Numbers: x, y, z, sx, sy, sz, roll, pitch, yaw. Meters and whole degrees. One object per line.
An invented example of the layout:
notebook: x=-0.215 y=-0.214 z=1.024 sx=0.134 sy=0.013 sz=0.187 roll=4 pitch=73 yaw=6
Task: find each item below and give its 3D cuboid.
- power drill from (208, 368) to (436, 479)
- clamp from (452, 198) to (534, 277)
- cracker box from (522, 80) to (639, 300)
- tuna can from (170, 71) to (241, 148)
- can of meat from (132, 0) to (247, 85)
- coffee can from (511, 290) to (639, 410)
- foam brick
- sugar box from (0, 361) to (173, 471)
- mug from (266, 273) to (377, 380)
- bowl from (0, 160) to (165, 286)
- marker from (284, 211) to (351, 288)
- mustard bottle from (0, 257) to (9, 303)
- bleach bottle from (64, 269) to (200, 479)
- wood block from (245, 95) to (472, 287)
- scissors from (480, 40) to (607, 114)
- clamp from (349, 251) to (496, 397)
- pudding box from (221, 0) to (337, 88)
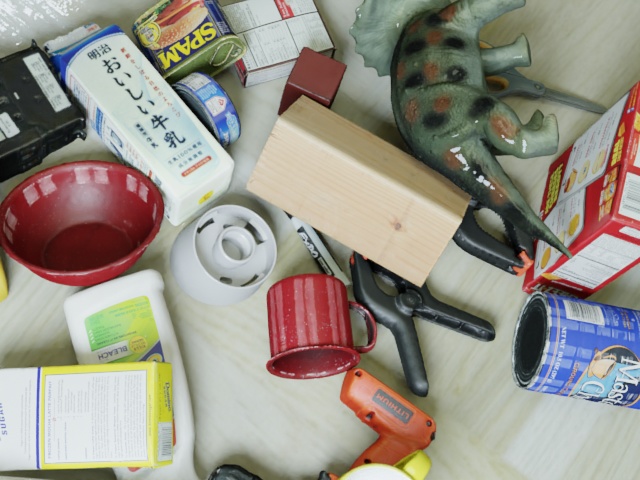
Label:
power drill: x=0.011 y=0.218 z=1.019 sx=0.184 sy=0.057 sz=0.187 roll=35 pitch=69 yaw=0
clamp: x=0.154 y=-0.047 z=1.165 sx=0.164 sy=0.036 sz=0.210 roll=-22 pitch=71 yaw=-18
cracker box: x=0.294 y=-0.041 z=1.094 sx=0.072 sy=0.214 sz=0.164 roll=20 pitch=66 yaw=-5
tuna can: x=-0.121 y=-0.133 z=1.118 sx=0.033 sy=0.086 sz=0.086 roll=-36 pitch=79 yaw=-24
can of meat: x=-0.143 y=-0.217 z=1.149 sx=0.102 sy=0.057 sz=0.084 roll=-32 pitch=72 yaw=9
coffee can: x=0.279 y=0.114 z=1.089 sx=0.140 sy=0.103 sz=0.103 roll=11 pitch=67 yaw=-7
foam brick: x=-0.010 y=-0.162 z=1.157 sx=0.053 sy=0.078 sz=0.051 roll=25 pitch=67 yaw=-1
sugar box: x=-0.220 y=0.159 z=0.957 sx=0.176 sy=0.048 sz=0.093 roll=-4 pitch=80 yaw=18
mug: x=0.001 y=0.085 z=1.055 sx=0.117 sy=0.093 sz=0.081 roll=2 pitch=63 yaw=-17
bowl: x=-0.231 y=-0.007 z=1.043 sx=0.162 sy=0.055 sz=0.162 roll=1 pitch=44 yaw=-1
marker: x=-0.007 y=0.001 z=1.123 sx=0.020 sy=0.020 sz=0.121 roll=-28 pitch=76 yaw=-20
mustard bottle: x=-0.328 y=-0.004 z=0.965 sx=0.058 sy=0.192 sz=0.096 roll=-35 pitch=79 yaw=-22
bleach bottle: x=-0.159 y=0.161 z=1.004 sx=0.102 sy=0.068 sz=0.251 roll=-19 pitch=75 yaw=-11
wood block: x=0.041 y=-0.052 z=1.096 sx=0.206 sy=0.091 sz=0.090 roll=30 pitch=29 yaw=3
scissors: x=0.242 y=-0.192 z=1.253 sx=0.201 sy=0.016 sz=0.096 roll=2 pitch=57 yaw=-20
clamp: x=0.086 y=0.078 z=1.097 sx=0.171 sy=0.039 sz=0.120 roll=39 pitch=51 yaw=11
pudding box: x=-0.050 y=-0.229 z=1.198 sx=0.113 sy=0.039 sz=0.090 roll=-18 pitch=75 yaw=-15
